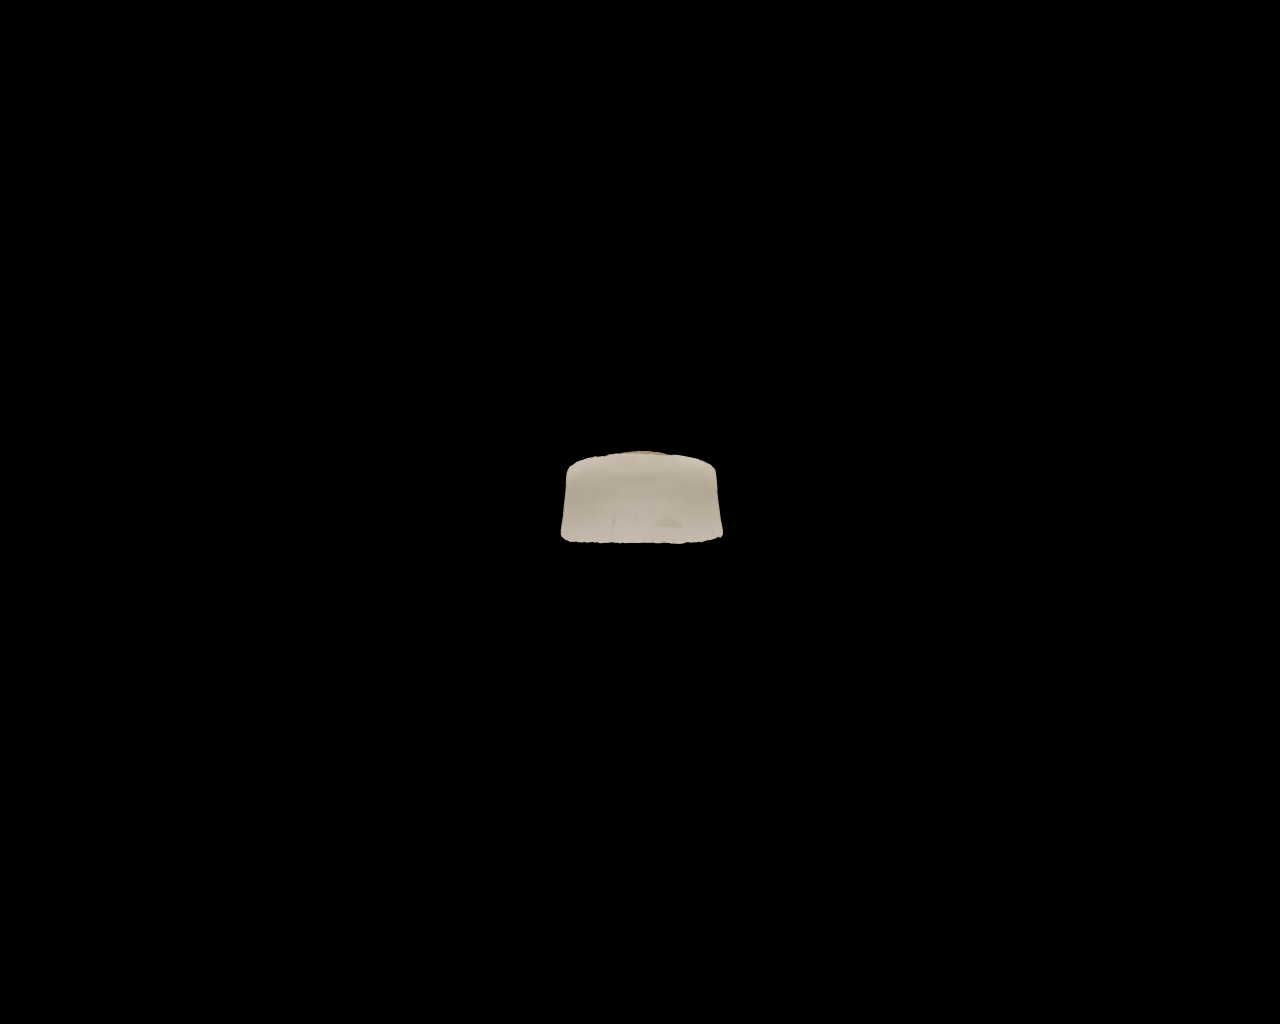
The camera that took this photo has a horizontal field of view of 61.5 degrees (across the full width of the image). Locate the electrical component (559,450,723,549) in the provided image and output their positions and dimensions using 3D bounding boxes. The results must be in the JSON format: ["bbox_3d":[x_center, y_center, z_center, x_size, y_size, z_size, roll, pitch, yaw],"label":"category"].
[{"bbox_3d":[0.001,-0.003,0.650,0.099,0.064,0.099,0,-10,0],"label":"electrical component"}]
